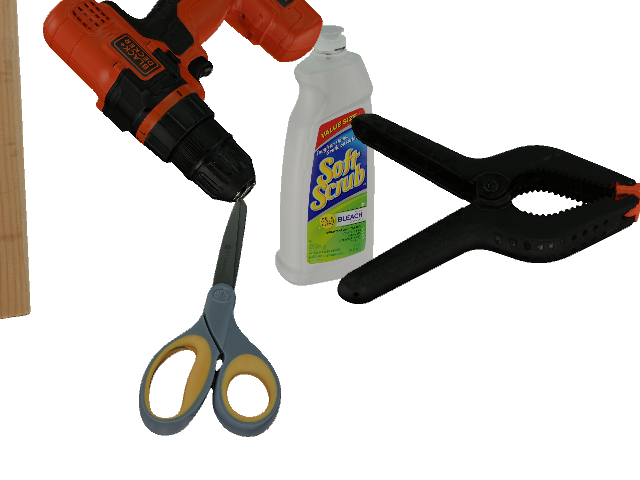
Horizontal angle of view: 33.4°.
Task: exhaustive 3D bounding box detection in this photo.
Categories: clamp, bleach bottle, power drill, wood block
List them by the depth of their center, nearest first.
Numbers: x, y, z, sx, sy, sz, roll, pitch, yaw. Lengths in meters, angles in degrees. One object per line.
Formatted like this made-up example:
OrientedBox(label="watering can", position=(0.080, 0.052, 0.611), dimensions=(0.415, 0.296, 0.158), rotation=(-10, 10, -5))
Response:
OrientedBox(label="wood block", position=(-0.221, -0.061, 0.602), dimensions=(0.090, 0.206, 0.090), rotation=(-8, 26, -26))
OrientedBox(label="clamp", position=(0.111, -0.018, 0.732), dimensions=(0.210, 0.164, 0.036), rotation=(6, -36, 11))
OrientedBox(label="power drill", position=(-0.079, -0.132, 0.778), dimensions=(0.187, 0.184, 0.057), rotation=(-44, -1, -42))
OrientedBox(label="bleach bottle", position=(0.003, -0.084, 1.049), dimensions=(0.102, 0.251, 0.068), rotation=(-12, 29, -19))

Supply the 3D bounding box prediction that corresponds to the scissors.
OrientedBox(label="scissors", position=(-0.051, 0.052, 0.706), dimensions=(0.096, 0.201, 0.016), rotation=(21, -42, 8))
